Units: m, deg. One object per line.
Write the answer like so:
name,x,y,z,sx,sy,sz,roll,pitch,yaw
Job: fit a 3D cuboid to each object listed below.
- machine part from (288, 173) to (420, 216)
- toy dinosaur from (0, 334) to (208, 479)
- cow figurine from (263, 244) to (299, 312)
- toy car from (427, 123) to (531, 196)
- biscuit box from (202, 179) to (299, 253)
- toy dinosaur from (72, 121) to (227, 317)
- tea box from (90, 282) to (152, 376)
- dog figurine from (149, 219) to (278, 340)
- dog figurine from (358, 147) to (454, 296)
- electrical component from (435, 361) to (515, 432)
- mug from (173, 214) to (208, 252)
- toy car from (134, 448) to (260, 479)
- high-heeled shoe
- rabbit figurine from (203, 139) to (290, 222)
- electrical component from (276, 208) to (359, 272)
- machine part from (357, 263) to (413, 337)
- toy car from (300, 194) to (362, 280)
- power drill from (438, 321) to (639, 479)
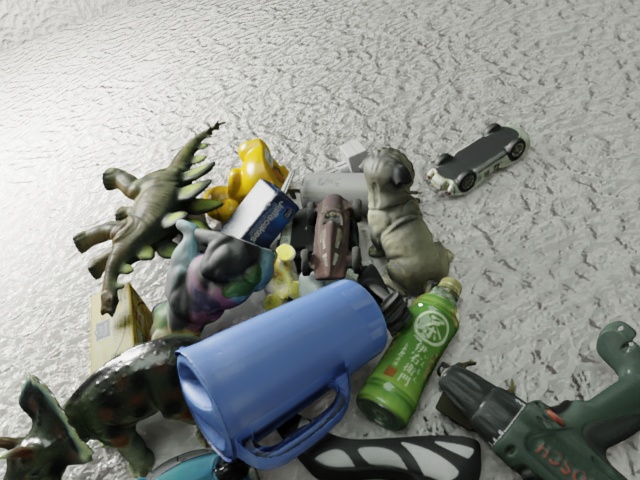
machine part,0.055,-0.082,0.953,0.243,0.079,0.079,5,47,22
toy dinosaur,-0.216,0.190,0.683,0.405,0.191,0.131,-30,46,-11
cow figurine,-0.048,0.096,0.808,0.068,0.098,0.167,-17,61,-4
toy car,0.284,-0.143,0.956,0.202,0.056,0.074,-32,50,-12
biscuit box,-0.125,-0.002,0.889,0.202,0.059,0.063,-51,46,5
toy dinosaur,-0.271,-0.067,0.925,0.199,0.104,0.471,-2,48,8
tea box,-0.293,0.158,0.812,0.068,0.098,0.170,-23,41,-5
dog figurine,-0.166,0.093,0.762,0.192,0.108,0.219,17,89,42
dog figurine,0.124,-0.024,0.788,0.121,0.190,0.173,-31,45,-13
electrical component,0.188,0.189,0.653,0.102,0.045,0.078,19,82,37
mug,-0.250,-0.003,0.980,0.109,0.080,0.107,-25,48,-10
toy car,-0.152,0.294,0.620,0.162,0.109,0.103,-26,25,-21
high-heeled shoe,0.057,0.228,0.629,0.249,0.086,0.145,31,60,33
rabbit figurine,-0.146,-0.080,1.021,0.173,0.121,0.162,-21,50,18
electrical component,-0.002,-0.003,0.907,0.134,0.058,0.115,-7,45,12
machine part,0.085,0.081,0.737,0.039,0.084,0.139,-24,15,-4
toy car,0.019,-0.010,0.808,0.089,0.053,0.202,0,33,5
power drill,0.275,0.175,0.580,0.207,0.085,0.232,-29,58,-24
